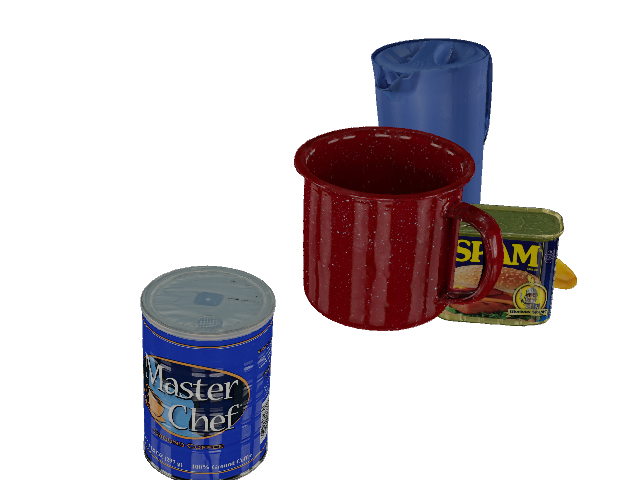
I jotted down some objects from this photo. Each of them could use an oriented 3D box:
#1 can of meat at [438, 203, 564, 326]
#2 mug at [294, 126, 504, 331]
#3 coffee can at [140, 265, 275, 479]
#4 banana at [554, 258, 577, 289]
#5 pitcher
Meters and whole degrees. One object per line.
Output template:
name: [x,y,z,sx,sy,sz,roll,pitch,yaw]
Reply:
can of meat: [0.141,0.020,0.866,0.102,0.084,0.057,4,24,8]
mug: [0.042,-0.003,0.558,0.117,0.081,0.093,18,32,29]
coffee can: [-0.089,0.105,0.843,0.103,0.140,0.103,3,27,-2]
banana: [0.168,0.015,1.104,0.198,0.037,0.069,10,35,17]
pitcher: [0.139,-0.113,1.263,0.149,0.243,0.145,-4,26,0]
